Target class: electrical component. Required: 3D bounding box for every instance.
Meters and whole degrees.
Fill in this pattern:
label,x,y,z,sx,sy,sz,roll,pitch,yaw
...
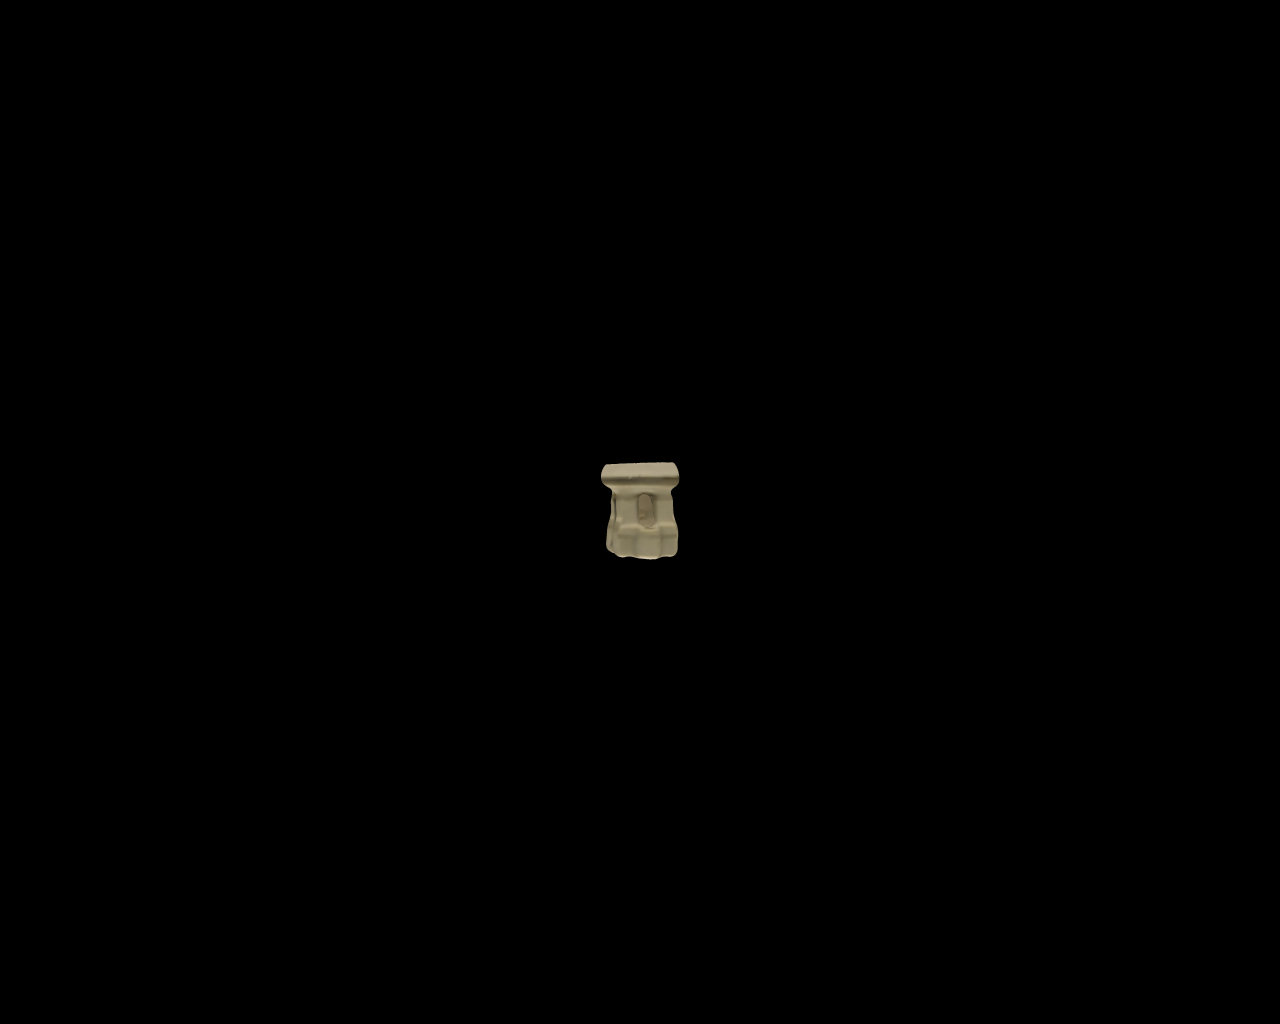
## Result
label,x,y,z,sx,sy,sz,roll,pitch,yaw
electrical component,0.001,-0.003,0.650,0.048,0.055,0.066,0,3,-11
